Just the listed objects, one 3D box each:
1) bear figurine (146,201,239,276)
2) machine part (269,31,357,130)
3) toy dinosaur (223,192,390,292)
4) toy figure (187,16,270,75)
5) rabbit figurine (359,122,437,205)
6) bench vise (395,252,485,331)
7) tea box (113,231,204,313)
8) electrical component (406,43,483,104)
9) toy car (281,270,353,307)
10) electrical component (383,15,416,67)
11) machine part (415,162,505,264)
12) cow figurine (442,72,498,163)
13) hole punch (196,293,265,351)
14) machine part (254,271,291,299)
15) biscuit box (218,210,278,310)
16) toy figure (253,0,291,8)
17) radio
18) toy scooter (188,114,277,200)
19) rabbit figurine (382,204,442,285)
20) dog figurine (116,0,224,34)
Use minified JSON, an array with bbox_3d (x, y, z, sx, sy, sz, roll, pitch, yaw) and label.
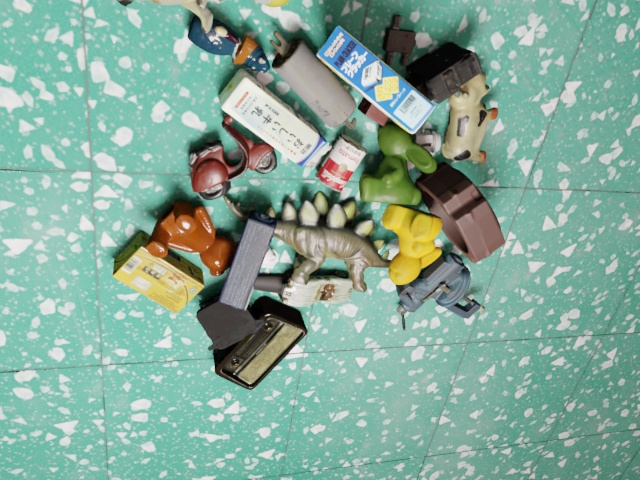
[{"bbox_3d":[-0.248,0.014,1.117,0.120,0.132,0.195,-37,118,12],"label":"bear figurine"},{"bbox_3d":[-0.009,-0.296,1.027,0.079,0.079,0.243,-42,123,10],"label":"machine part"},{"bbox_3d":[-0.002,-0.004,1.201,0.471,0.105,0.198,11,109,-20],"label":"toy dinosaur"},{"bbox_3d":[-0.157,-0.347,0.959,0.154,0.064,0.057,19,104,-25],"label":"toy figure"},{"bbox_3d":[0.160,-0.161,1.127,0.159,0.121,0.170,6,98,18],"label":"rabbit figurine"},{"bbox_3d":[0.317,0.144,1.374,0.240,0.129,0.223,30,107,-22],"label":"bench vise"},{"bbox_3d":[-0.345,0.071,1.155,0.098,0.068,0.169,-42,124,11],"label":"tea box"},{"bbox_3d":[0.234,-0.326,1.061,0.134,0.115,0.058,-33,122,2],"label":"electrical component"},{"bbox_3d":[-0.002,0.117,1.277,0.201,0.056,0.073,-1,122,-36],"label":"toy car"},{"bbox_3d":[0.158,-0.390,1.054,0.063,0.021,0.093,-2,120,-16],"label":"electrical component"},{"bbox_3d":[0.311,-0.062,1.194,0.087,0.201,0.201,-36,124,4],"label":"machine part"},{"bbox_3d":[0.307,-0.263,1.142,0.127,0.086,0.194,-4,118,-24],"label":"cow figurine"},{"bbox_3d":[-0.212,0.173,1.231,0.142,0.092,0.115,-28,107,-4],"label":"hole punch"},{"bbox_3d":[-0.112,0.106,1.268,0.139,0.039,0.084,4,128,-22],"label":"machine part"},{"bbox_3d":[-0.149,0.042,1.119,0.063,0.059,0.202,20,108,-8],"label":"biscuit box"},{"bbox_3d":[-0.091,-0.480,0.889,0.089,0.082,0.179,-15,121,-7],"label":"toy figure"},{"bbox_3d":[-0.153,0.254,1.322,0.131,0.073,0.229,33,106,-31],"label":"radio"},{"bbox_3d":[-0.186,-0.167,1.054,0.184,0.075,0.135,-26,116,3],"label":"toy scooter"},{"bbox_3d":[0.200,0.016,1.201,0.162,0.122,0.173,10,96,-60],"label":"rabbit figurine"},{"bbox_3d":[-0.248,-0.446,0.862,0.191,0.121,0.172,21,70,-3],"label":"dog figurine"}]
